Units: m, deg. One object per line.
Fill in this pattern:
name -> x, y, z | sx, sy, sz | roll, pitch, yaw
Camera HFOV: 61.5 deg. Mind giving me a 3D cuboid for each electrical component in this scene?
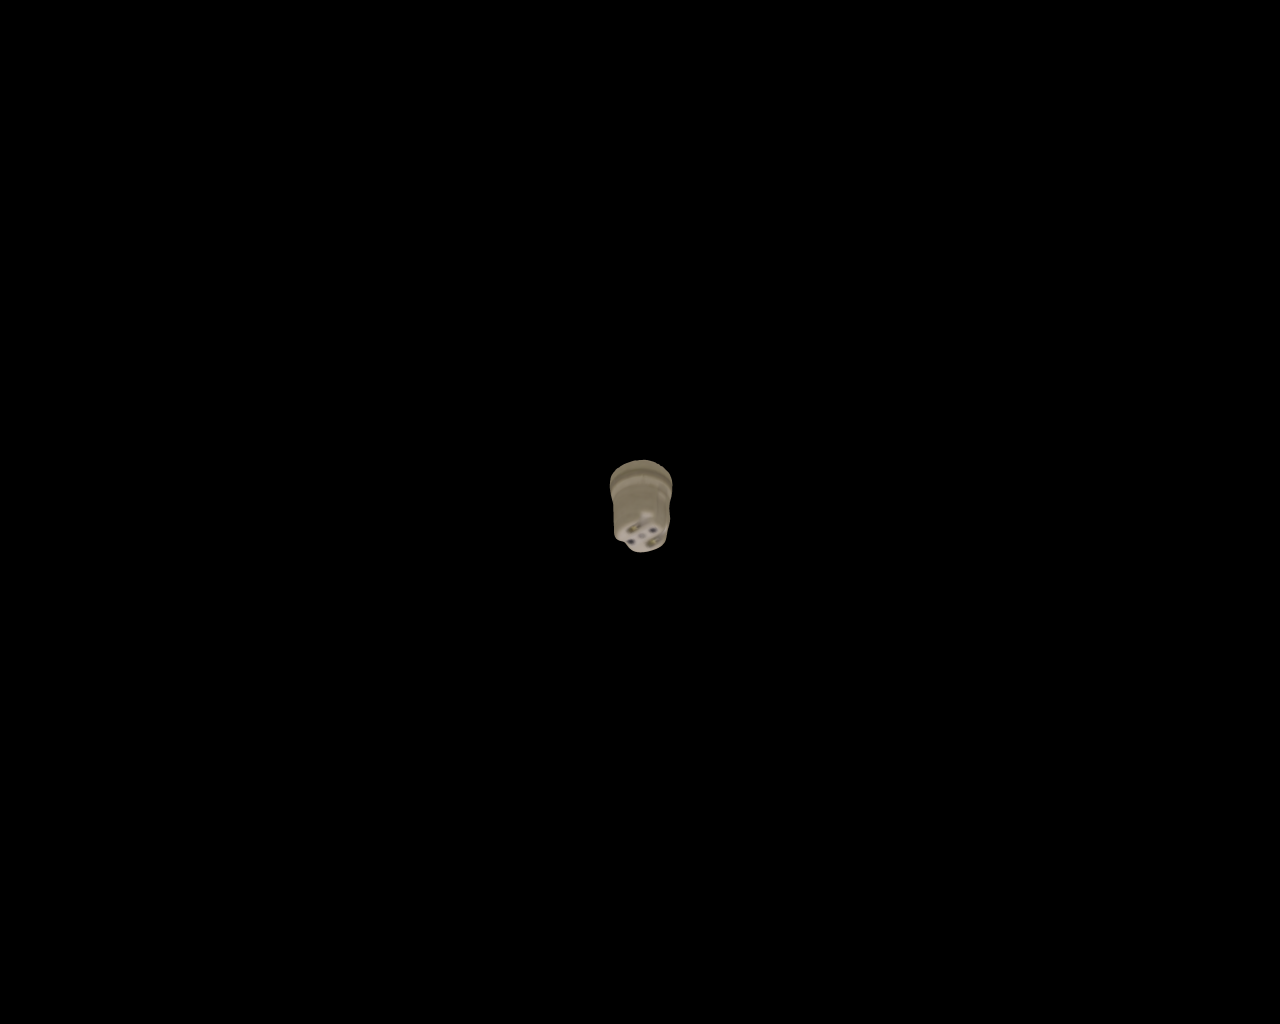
electrical component -> 0.001, -0.003, 0.650 | 0.040, 0.046, 0.040 | 0, -38, 0
